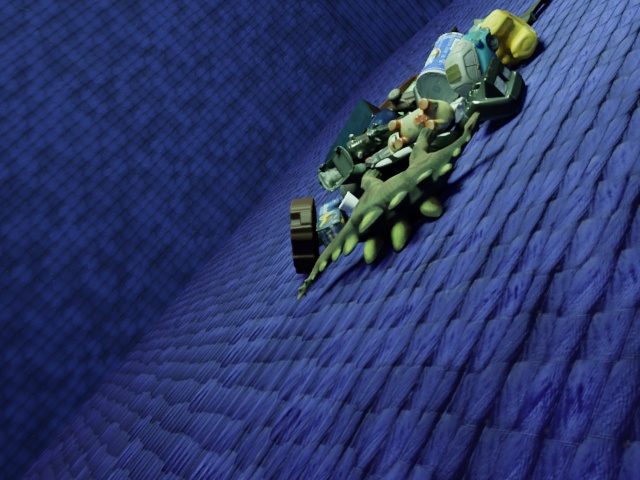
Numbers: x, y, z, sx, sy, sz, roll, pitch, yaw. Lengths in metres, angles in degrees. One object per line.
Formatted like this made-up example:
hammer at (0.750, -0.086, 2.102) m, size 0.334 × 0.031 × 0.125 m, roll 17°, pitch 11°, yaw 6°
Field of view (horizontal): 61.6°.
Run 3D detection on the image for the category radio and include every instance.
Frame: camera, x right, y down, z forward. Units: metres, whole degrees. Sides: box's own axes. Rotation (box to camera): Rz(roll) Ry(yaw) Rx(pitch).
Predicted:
radio at (0.111, -0.295, 1.624) m, size 0.229 × 0.073 × 0.131 m, roll -59°, pitch 31°, yaw 21°

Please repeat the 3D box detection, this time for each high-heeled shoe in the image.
high-heeled shoe at (0.197, -0.178, 1.162) m, size 0.145 × 0.086 × 0.249 m, roll -47°, pitch 18°, yaw -5°

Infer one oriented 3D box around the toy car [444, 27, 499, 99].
toy car at (0.316, -0.360, 1.139) m, size 0.103 × 0.161 × 0.109 m, roll -10°, pitch 1°, yaw -23°

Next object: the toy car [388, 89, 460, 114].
toy car at (0.271, -0.370, 1.404) m, size 0.202 × 0.089 × 0.053 m, roll -4°, pitch 58°, yaw 43°

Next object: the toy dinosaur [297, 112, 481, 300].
toy dinosaur at (0.120, -0.056, 0.995) m, size 0.471 × 0.105 × 0.199 m, roll -45°, pitch 16°, yaw 28°

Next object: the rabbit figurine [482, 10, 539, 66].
rabbit figurine at (0.393, -0.420, 1.215) m, size 0.173 × 0.122 × 0.162 m, roll -61°, pitch 1°, yaw 30°

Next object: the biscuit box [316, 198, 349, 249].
biscuit box at (0.033, -0.039, 1.275) m, size 0.059 × 0.062 × 0.203 m, roll -25°, pitch 17°, yaw 10°

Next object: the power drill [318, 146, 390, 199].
power drill at (0.105, -0.180, 1.301) m, size 0.232 × 0.086 × 0.207 m, roll -44°, pitch -17°, yaw 33°

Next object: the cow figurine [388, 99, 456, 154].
cow figurine at (0.218, -0.238, 1.176) m, size 0.127 × 0.085 × 0.195 m, roll -10°, pitch -11°, yaw -33°

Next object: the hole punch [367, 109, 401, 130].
hole punch at (0.198, -0.301, 1.476) m, size 0.092 × 0.115 × 0.142 m, roll -25°, pitch 24°, yaw 40°

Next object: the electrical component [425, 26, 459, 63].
electrical component at (0.351, -0.527, 1.497) m, size 0.048 × 0.075 × 0.119 m, roll -54°, pitch 12°, yaw -30°

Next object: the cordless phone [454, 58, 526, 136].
cordless phone at (0.312, -0.251, 1.065) m, size 0.184 × 0.089 × 0.146 m, roll -49°, pitch 7°, yaw 46°

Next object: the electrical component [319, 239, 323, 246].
electrical component at (-0.003, -0.004, 1.398) m, size 0.094 × 0.021 × 0.063 m, roll -41°, pitch 13°, yaw 26°

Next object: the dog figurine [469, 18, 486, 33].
dog figurine at (0.416, -0.508, 1.405) m, size 0.191 × 0.108 × 0.219 m, roll -43°, pitch 11°, yaw 32°

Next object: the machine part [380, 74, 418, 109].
machine part at (0.263, -0.420, 1.678) m, size 0.201 × 0.087 × 0.201 m, roll -36°, pitch 17°, yaw 43°

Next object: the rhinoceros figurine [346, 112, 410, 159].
rhinoceros figurine at (0.161, -0.258, 1.365) m, size 0.190 × 0.073 × 0.112 m, roll -22°, pitch -8°, yaw 8°

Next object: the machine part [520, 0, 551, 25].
machine part at (0.548, -0.589, 1.389) m, size 0.139 × 0.039 × 0.084 m, roll -49°, pitch 8°, yaw -3°

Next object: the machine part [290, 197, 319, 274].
machine part at (-0.035, -0.010, 1.219) m, size 0.056 × 0.179 × 0.179 m, roll -3°, pitch 20°, yaw 3°
